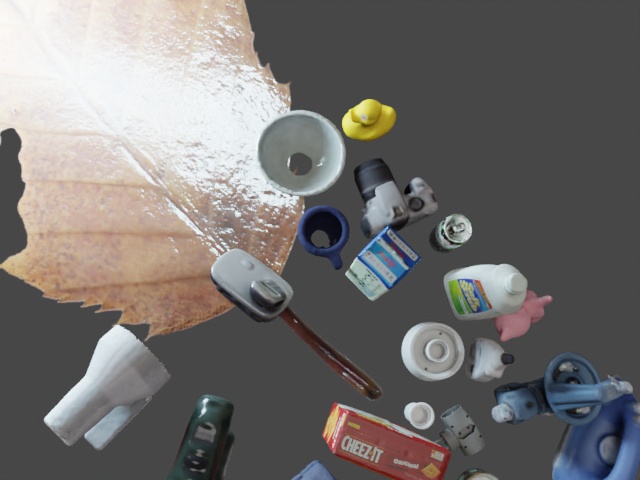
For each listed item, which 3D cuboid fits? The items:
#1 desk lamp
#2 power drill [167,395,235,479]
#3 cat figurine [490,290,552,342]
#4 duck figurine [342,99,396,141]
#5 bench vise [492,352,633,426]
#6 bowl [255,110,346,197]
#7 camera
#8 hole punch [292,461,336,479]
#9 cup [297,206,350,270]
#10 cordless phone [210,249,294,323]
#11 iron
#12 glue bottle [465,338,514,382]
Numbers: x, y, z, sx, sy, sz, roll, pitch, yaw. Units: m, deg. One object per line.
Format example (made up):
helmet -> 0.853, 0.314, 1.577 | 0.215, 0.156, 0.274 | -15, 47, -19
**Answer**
desk lamp -> -0.330, 0.241, 0.903 | 0.118, 0.213, 0.203 | 42, 79, 5
power drill -> -0.188, 0.357, 0.892 | 0.075, 0.208, 0.230 | 15, 78, -1
cat figurine -> 0.357, 0.133, 1.025 | 0.128, 0.117, 0.067 | -26, 81, -9
duck figurine -> 0.098, -0.239, 1.096 | 0.104, 0.086, 0.077 | -11, 79, -6
bench vise -> 0.401, 0.269, 0.948 | 0.207, 0.219, 0.121 | -35, 83, -10
bowl -> -0.036, -0.153, 1.075 | 0.167, 0.074, 0.167 | 1, 79, -4
camera -> 0.131, -0.089, 1.061 | 0.143, 0.101, 0.137 | -22, 81, -8
hole punch -> -0.013, 0.437, 0.949 | 0.109, 0.091, 0.101 | -41, 84, -11
cup -> 0.010, 0.004, 1.036 | 0.092, 0.095, 0.118 | -23, 81, -8
cordless phone -> -0.118, 0.071, 0.967 | 0.147, 0.185, 0.094 | 34, 78, 3
iron -> 0.502, 0.353, 0.979 | 0.118, 0.141, 0.258 | 24, 78, 1
glue bottle -> 0.293, 0.205, 0.977 | 0.037, 0.173, 0.078 | 12, 78, -1
